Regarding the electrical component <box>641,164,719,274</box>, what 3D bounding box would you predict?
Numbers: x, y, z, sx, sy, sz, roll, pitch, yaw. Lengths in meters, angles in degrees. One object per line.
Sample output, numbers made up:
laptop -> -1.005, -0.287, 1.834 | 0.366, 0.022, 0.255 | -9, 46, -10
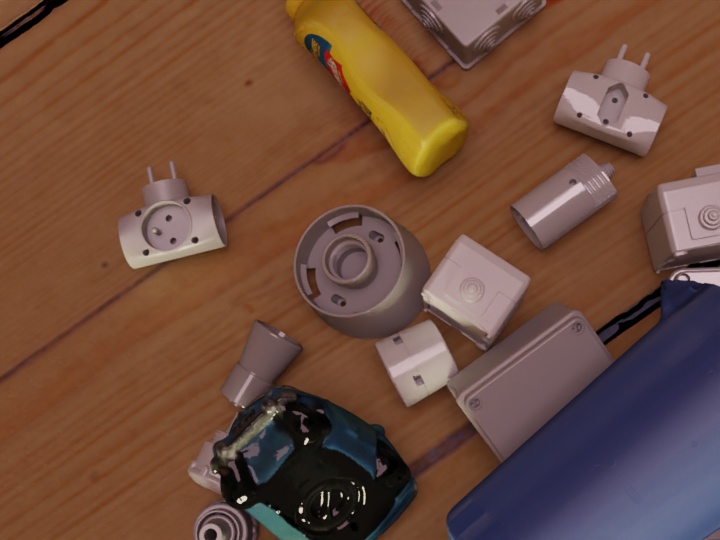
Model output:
electrical component -> 0.248, -0.039, 0.790 | 0.062, 0.096, 0.061 | -11, 79, 4

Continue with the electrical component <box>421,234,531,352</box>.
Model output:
electrical component -> 0.088, 0.014, 0.799 | 0.062, 0.096, 0.061 | 34, 83, 10

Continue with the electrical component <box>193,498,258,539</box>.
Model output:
electrical component -> -0.105, 0.196, 0.807 | 0.048, 0.062, 0.048 | -1, 81, 6

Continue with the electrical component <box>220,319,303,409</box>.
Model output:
electrical component -> -0.079, 0.077, 0.835 | 0.044, 0.044, 0.065 | 31, 90, 10

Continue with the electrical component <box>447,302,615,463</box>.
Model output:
electrical component -> 0.138, 0.098, 0.784 | 0.109, 0.056, 0.108 | -36, 101, -1

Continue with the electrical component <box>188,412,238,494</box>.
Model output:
electrical component -> -0.100, 0.141, 0.826 | 0.048, 0.048, 0.062 | 23, 77, 9

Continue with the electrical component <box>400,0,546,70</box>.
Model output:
electrical component -> 0.090, -0.225, 0.862 | 0.100, 0.048, 0.099 | -40, 79, -1

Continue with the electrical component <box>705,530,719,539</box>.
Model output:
electrical component -> 0.207, 0.256, 0.764 | 0.105, 0.060, 0.186 | 23, 84, 9

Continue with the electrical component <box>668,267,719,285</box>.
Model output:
electrical component -> 0.267, 0.056, 0.792 | 0.078, 0.057, 0.113 | -2, 81, 6

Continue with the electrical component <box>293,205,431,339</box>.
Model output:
electrical component -> 0.000, 0.000, 0.839 | 0.099, 0.064, 0.099 | -5, 73, 17

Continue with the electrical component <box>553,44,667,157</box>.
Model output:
electrical component -> 0.201, -0.138, 0.838 | 0.077, 0.043, 0.079 | 23, 83, 9

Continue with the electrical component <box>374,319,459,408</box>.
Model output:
electrical component -> 0.044, 0.069, 0.816 | 0.047, 0.055, 0.055 | -27, 79, -2

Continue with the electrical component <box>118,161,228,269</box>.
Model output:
electrical component -> -0.153, -0.048, 0.861 | 0.077, 0.044, 0.079 | -14, 80, 4

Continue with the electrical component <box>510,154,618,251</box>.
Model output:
electrical component -> 0.161, -0.056, 0.829 | 0.081, 0.043, 0.043 | -36, 79, 0
